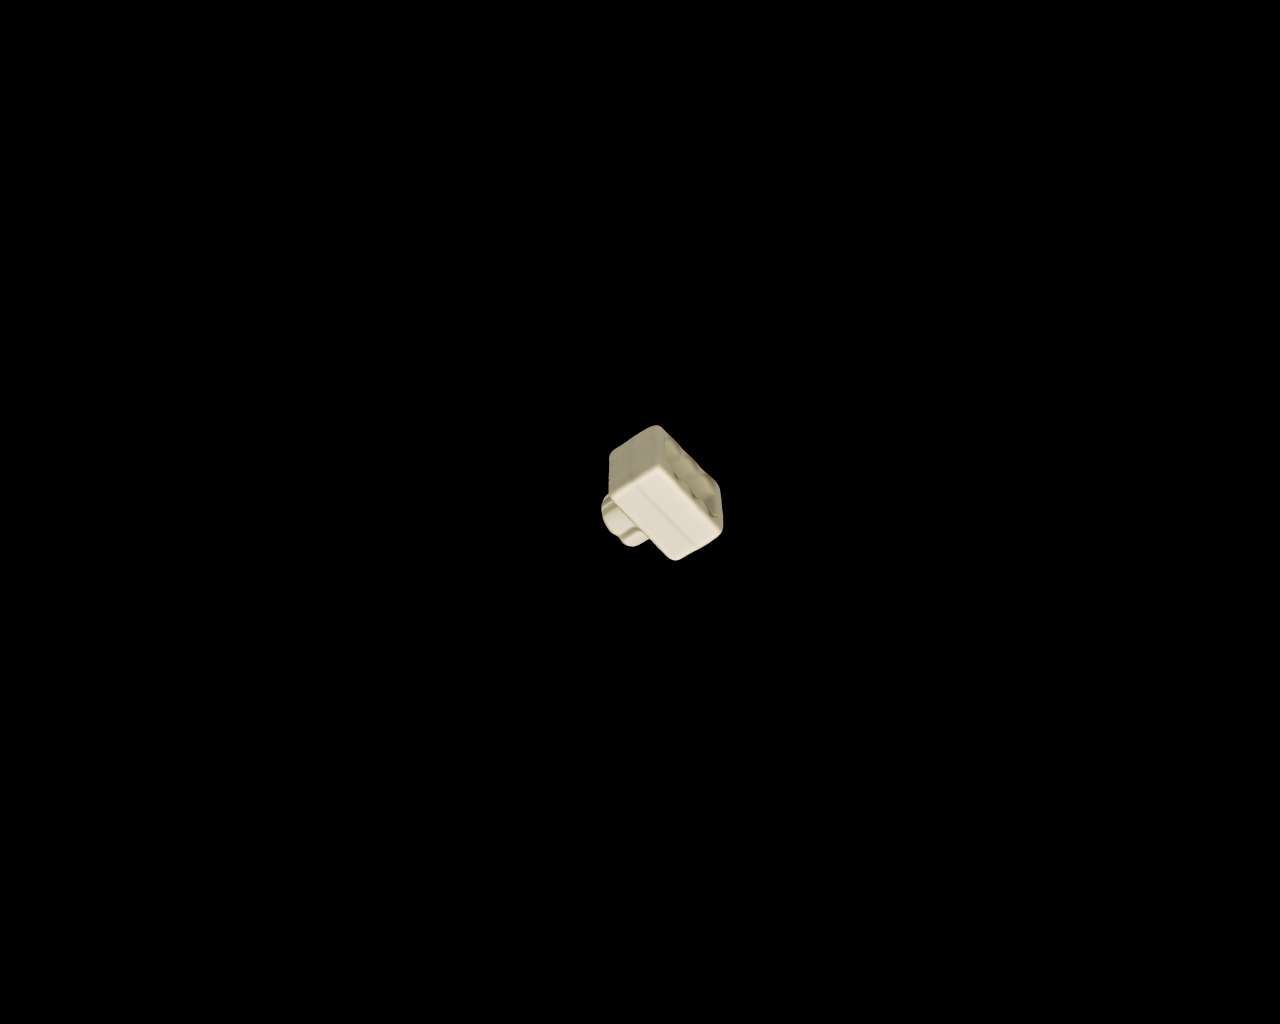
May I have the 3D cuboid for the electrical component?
[{"bbox_3d":[0.001,-0.003,0.650,0.076,0.065,0.047,-32,32,22],"label":"electrical component"}]
